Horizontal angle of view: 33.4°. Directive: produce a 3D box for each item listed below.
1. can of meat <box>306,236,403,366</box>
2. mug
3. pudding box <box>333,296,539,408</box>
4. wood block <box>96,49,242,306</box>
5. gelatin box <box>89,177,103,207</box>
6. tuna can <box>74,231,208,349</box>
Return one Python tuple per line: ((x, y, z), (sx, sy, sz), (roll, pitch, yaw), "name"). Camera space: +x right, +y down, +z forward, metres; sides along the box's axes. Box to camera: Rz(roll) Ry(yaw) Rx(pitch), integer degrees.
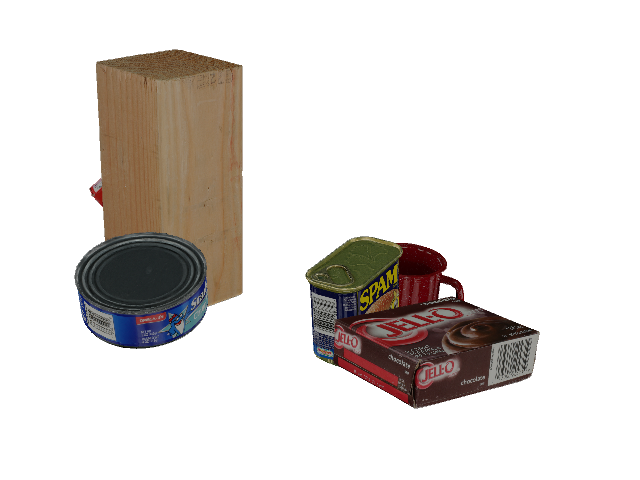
((0.033, 0.056, 0.975), (0.058, 0.084, 0.101), (14, 30, 30), "can of meat")
((0.104, 0.060, 1.207), (0.117, 0.081, 0.093), (10, 24, 14), "mug")
((0.078, 0.074, 0.733), (0.113, 0.039, 0.090), (-6, 18, -35), "pudding box")
((-0.127, -0.050, 0.914), (0.091, 0.206, 0.090), (21, 29, 40), "wood block")
((-0.181, -0.052, 1.103), (0.089, 0.073, 0.030), (-41, 26, -3), "gelatin box")
((-0.117, 0.032, 0.706), (0.086, 0.034, 0.086), (0, 36, 0), "tuna can")
